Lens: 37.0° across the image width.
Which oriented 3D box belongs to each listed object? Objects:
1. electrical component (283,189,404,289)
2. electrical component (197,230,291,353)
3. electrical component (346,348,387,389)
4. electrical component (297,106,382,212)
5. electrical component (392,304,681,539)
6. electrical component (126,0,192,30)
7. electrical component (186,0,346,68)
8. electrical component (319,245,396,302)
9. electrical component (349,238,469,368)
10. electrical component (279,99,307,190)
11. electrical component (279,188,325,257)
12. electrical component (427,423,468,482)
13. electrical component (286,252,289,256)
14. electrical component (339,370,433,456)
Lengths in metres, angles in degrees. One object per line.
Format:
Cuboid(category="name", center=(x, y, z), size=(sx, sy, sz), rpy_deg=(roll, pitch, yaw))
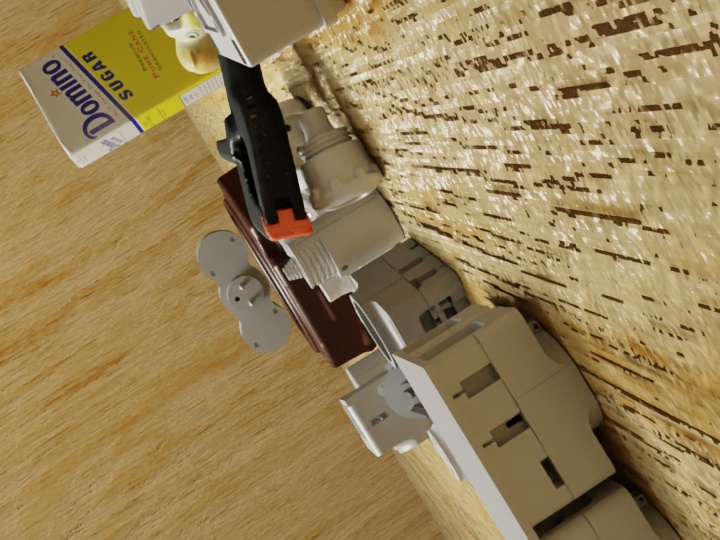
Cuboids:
Cuboid(category="electrical component", center=(-0.016, -0.018, 0.728), size=(0.043, 0.081, 0.043), rpy_deg=(57, 174, 9))
Cuboid(category="electrical component", center=(-0.118, 0.023, 1.104), size=(0.138, 0.052, 0.074), rpy_deg=(60, 174, -9))
Cuboid(category="electrical component", center=(0.036, 0.120, 1.094), size=(0.076, 0.066, 0.047), rpy_deg=(53, 172, 44))
Cuboid(category="electrical component", center=(-0.018, -0.070, 0.666), size=(0.048, 0.048, 0.062), rpy_deg=(122, 122, -84))
Cuboid(category="electrical component", center=(0.097, 0.108, 0.539), size=(0.186, 0.060, 0.105), rpy_deg=(58, 174, -2))
Cuboid(category="electrical component", center=(-0.112, -0.193, 0.639), size=(0.057, 0.078, 0.113), rpy_deg=(62, 174, -3))
Cuboid(category="electrical component", center=(-0.065, -0.160, 0.522), size=(0.108, 0.056, 0.109), rpy_deg=(61, 174, -20))
Cuboid(category="electrical component", center=(0.000, 0.000, 0.781), size=(0.048, 0.062, 0.048), rpy_deg=(57, 174, 9))
Cuboid(category="electrical component", center=(0.031, 0.024, 0.674), size=(0.050, 0.056, 0.089), rpy_deg=(61, 174, -22))
Cuboid(category="electrical component", center=(-0.046, -0.086, 0.814), size=(0.079, 0.043, 0.077), rpy_deg=(60, 174, -19))
Cuboid(category="electrical component", center=(-0.026, -0.028, 0.838), size=(0.064, 0.042, 0.081), rpy_deg=(12, -157, -36))
Cuboid(category="electrical component", center=(0.079, 0.110, 0.723), size=(0.045, 0.055, 0.045), rpy_deg=(57, 174, 9))
Cuboid(category="electrical component", center=(-0.040, -0.039, 0.920), size=(0.061, 0.061, 0.096), rpy_deg=(61, 174, -22))
Cuboid(category="electrical component", center=(0.037, 0.117, 0.945), size=(0.061, 0.089, 0.150), rpy_deg=(58, 174, 4))
